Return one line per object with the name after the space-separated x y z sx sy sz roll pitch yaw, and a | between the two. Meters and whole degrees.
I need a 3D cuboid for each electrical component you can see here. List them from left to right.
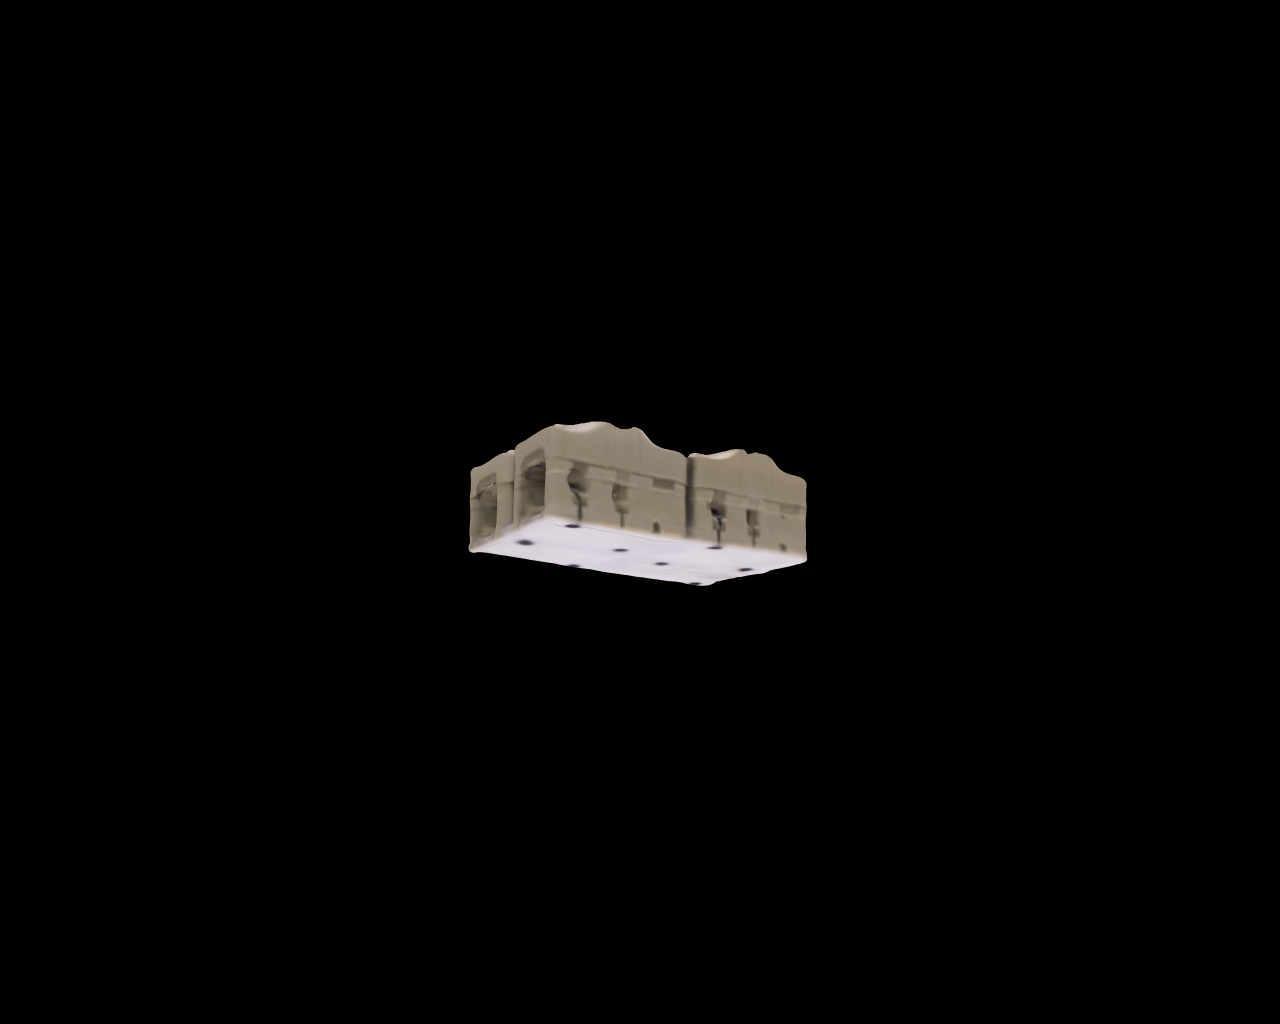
0.001 -0.003 0.650 0.186 0.060 0.105 10 -18 -33 | electrical component
